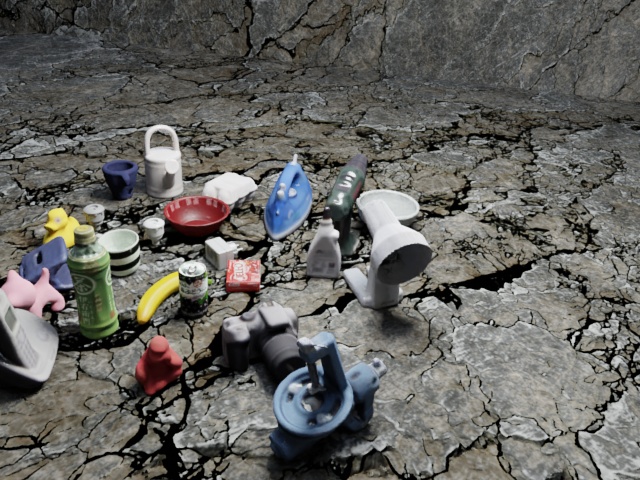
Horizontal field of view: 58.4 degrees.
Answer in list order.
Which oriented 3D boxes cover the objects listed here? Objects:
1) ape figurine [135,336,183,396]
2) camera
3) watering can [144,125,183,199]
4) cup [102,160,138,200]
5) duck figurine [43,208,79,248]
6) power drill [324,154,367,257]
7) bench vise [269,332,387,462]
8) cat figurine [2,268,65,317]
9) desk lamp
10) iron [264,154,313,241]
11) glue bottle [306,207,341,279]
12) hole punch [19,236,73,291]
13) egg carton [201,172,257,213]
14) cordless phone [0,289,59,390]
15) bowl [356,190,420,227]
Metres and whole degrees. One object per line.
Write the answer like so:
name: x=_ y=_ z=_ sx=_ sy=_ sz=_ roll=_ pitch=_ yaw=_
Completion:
ape figurine: x=-0.273 y=0.204 z=0.971 sx=0.078 sy=0.092 sz=0.076 roll=0 pitch=31 yaw=-7
camera: x=-0.092 y=0.183 z=1.022 sx=0.143 sy=0.101 sz=0.136 roll=-10 pitch=33 yaw=-23
watering can: x=-0.426 y=-0.218 z=1.568 sx=0.172 sy=0.194 sz=0.101 roll=25 pitch=36 yaw=31
cup: x=-0.529 y=-0.152 z=1.540 sx=0.092 sy=0.095 sz=0.117 roll=-14 pitch=35 yaw=-29
duck figurine: x=-0.606 y=-0.034 z=1.337 sx=0.077 sy=0.086 sz=0.104 roll=10 pitch=31 yaw=9
power drill: x=0.063 y=-0.077 z=1.380 sx=0.075 sy=0.208 sz=0.230 roll=12 pitch=31 yaw=12
bench vise: x=0.011 y=0.210 z=0.872 sx=0.121 sy=0.220 sz=0.208 roll=22 pitch=35 yaw=28
cat figurine: x=-0.551 y=0.103 z=1.080 sx=0.067 sy=0.118 sz=0.128 roll=12 pitch=31 yaw=13
desk lamp: x=0.131 y=0.037 z=1.189 sx=0.118 sy=0.214 sz=0.202 roll=-8 pitch=33 yaw=-20
iron: x=-0.087 y=-0.119 z=1.497 sx=0.118 sy=0.141 sz=0.258 roll=7 pitch=30 yaw=5
glue bottle: x=0.012 y=0.005 z=1.269 sx=0.078 sy=0.173 sz=0.037 roll=5 pitch=30 yaw=1
hole punch: x=-0.569 y=0.054 z=1.187 sx=0.101 sy=0.091 sz=0.108 roll=-11 pitch=34 yaw=-25
egg carton: x=-0.248 y=-0.131 z=1.567 sx=0.107 sy=0.069 sz=0.151 roll=18 pitch=33 yaw=22
cordless phone: x=-0.503 y=0.142 z=0.953 sx=0.094 sy=0.185 sz=0.147 roll=-4 pitch=31 yaw=-14
bowl: x=0.174 y=-0.065 z=1.507 sx=0.167 sy=0.075 sz=0.167 roll=3 pitch=30 yaw=-2
